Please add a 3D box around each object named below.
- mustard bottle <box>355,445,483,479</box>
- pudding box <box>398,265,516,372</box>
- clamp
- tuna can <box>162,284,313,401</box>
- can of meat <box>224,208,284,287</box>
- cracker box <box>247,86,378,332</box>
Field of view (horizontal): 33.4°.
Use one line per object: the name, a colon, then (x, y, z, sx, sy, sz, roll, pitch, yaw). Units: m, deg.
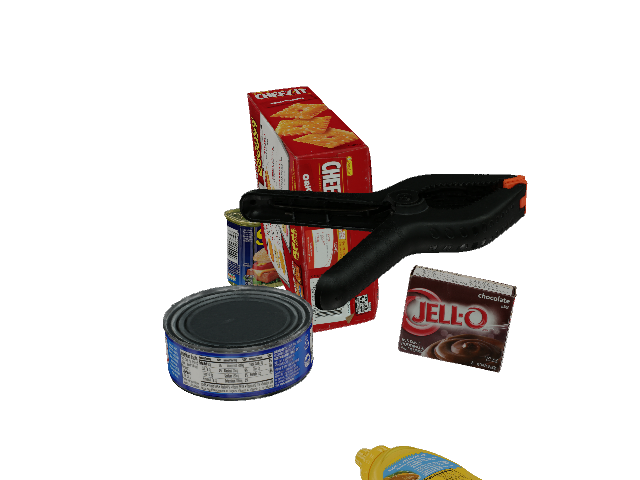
mustard bottle: (0.100, 0.234, 0.973, 0.096, 0.058, 0.192, -15, 24, -37)
pudding box: (0.144, 0.082, 1.130, 0.113, 0.090, 0.039, 10, 23, 9)
clamp: (0.052, -0.018, 0.779, 0.209, 0.036, 0.165, -16, 31, -24)
tuna can: (-0.046, 0.058, 0.612, 0.086, 0.034, 0.086, -2, 21, 1)
can of meat: (-0.059, 0.006, 1.217, 0.101, 0.084, 0.058, -11, 22, -36)
cracker box: (-0.009, -0.037, 0.984, 0.072, 0.164, 0.214, -9, 23, -11)
